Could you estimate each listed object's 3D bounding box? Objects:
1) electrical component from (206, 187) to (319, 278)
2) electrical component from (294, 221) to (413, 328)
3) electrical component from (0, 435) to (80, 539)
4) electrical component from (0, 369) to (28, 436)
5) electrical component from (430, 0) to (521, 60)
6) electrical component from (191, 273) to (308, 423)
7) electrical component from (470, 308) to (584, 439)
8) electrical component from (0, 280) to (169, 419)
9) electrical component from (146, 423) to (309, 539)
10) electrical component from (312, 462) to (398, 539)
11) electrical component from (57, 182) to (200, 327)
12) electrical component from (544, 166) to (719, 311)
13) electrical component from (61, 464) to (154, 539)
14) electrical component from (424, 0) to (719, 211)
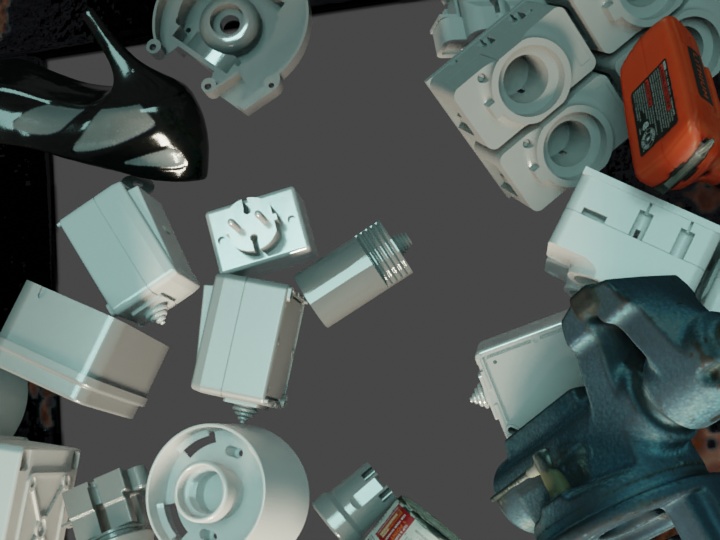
[{"bbox_3d":[-0.071,-0.027,0.741,0.066,0.076,0.047,-17,77,4],"label":"electrical component"},{"bbox_3d":[0.000,0.000,0.742,0.081,0.043,0.043,-33,77,1],"label":"electrical component"},{"bbox_3d":[-0.237,0.166,0.712,0.056,0.108,0.108,8,81,7],"label":"electrical component"},{"bbox_3d":[-0.299,0.085,0.760,0.108,0.060,0.108,-1,79,8],"label":"electrical component"},{"bbox_3d":[0.088,-0.181,0.756,0.078,0.058,0.057,-5,74,-16],"label":"electrical component"},{"bbox_3d":[-0.079,0.055,0.734,0.061,0.061,0.096,10,81,10],"label":"electrical component"},{"bbox_3d":[0.118,0.067,0.703,0.096,0.061,0.061,-21,91,10],"label":"electrical component"},{"bbox_3d":[-0.186,0.056,0.723,0.078,0.113,0.057,22,80,12],"label":"electrical component"},{"bbox_3d":[-0.092,0.152,0.729,0.099,0.064,0.099,-6,74,20],"label":"electrical component"},{"bbox_3d":[-0.002,0.156,0.716,0.046,0.040,0.040,-40,77,-7],"label":"electrical component"},{"bbox_3d":[-0.155,-0.007,0.756,0.061,0.061,0.096,-34,77,1],"label":"electrical component"},{"bbox_3d":[0.212,0.013,0.678,0.186,0.105,0.060,26,84,12],"label":"electrical component"},{"bbox_3d":[-0.169,0.171,0.734,0.066,0.048,0.055,-24,70,3],"label":"electrical component"},{"bbox_3d":[0.153,-0.139,0.712,0.186,0.060,0.105,-40,114,-1],"label":"electrical component"}]
